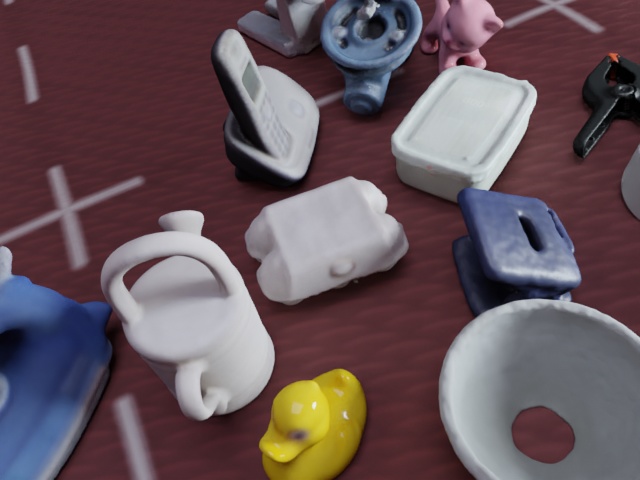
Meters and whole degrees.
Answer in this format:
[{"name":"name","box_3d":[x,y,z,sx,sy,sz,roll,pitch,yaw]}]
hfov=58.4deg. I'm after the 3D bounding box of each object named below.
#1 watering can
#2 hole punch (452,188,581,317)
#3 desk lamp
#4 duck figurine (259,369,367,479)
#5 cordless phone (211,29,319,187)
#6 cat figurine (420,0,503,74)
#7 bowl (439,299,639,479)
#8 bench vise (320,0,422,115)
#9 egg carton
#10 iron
[{"name":"watering can","box_3d":[-0.109,0.053,0.465,0.101,0.194,0.172,-30,53,-13]},{"name":"hole punch","box_3d":[0.177,0.004,0.519,0.101,0.091,0.108,-11,51,2]},{"name":"desk lamp","box_3d":[-0.042,-0.360,0.764,0.202,0.214,0.118,35,65,31]},{"name":"duck figurine","box_3d":[-0.008,0.139,0.450,0.077,0.086,0.105,30,63,28]},{"name":"cordless phone","box_3d":[-0.063,-0.164,0.633,0.094,0.185,0.147,0,53,11]},{"name":"cat figurine","box_3d":[0.174,-0.272,0.718,0.067,0.118,0.127,-19,52,-5]},{"name":"bowl","box_3d":[0.172,0.132,0.431,0.167,0.075,0.167,-5,52,6]},{"name":"bench vise","box_3d":[0.057,-0.293,0.690,0.121,0.220,0.207,-5,52,7]},{"name":"egg carton","box_3d":[0.005,0.002,0.565,0.150,0.069,0.107,-21,52,-6]},{"name":"iron","box_3d":[-0.277,0.137,0.463,0.118,0.142,0.258,5,53,14]}]
